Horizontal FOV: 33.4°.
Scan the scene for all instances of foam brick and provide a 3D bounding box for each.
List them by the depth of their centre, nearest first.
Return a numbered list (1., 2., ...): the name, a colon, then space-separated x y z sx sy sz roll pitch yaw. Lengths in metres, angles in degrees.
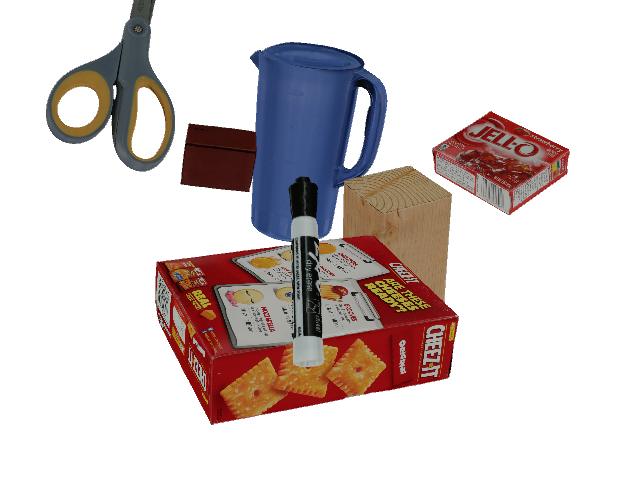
1. foam brick: -0.111 -0.091 1.168 0.078 0.051 0.053 7 30 -6

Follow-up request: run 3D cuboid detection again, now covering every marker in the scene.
1. marker: -0.009 0.018 0.663 0.020 0.121 0.020 -2 -19 -1

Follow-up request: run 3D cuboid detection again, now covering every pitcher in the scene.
1. pitcher: -0.015 -0.123 1.365 0.144 0.243 0.149 -2 25 -22

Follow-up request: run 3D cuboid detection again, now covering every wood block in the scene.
1. wood block: 0.082 0.033 1.204 0.090 0.206 0.090 -14 32 -24

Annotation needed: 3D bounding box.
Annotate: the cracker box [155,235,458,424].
1. cracker box: -0.017 0.069 0.909 0.213 0.072 0.164 -7 28 -22

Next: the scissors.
1. scissors: -0.148 -0.141 0.754 0.096 0.202 0.016 -2 -22 -20

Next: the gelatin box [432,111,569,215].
1. gelatin box: 0.150 -0.067 0.893 0.073 0.030 0.089 -33 47 -26
